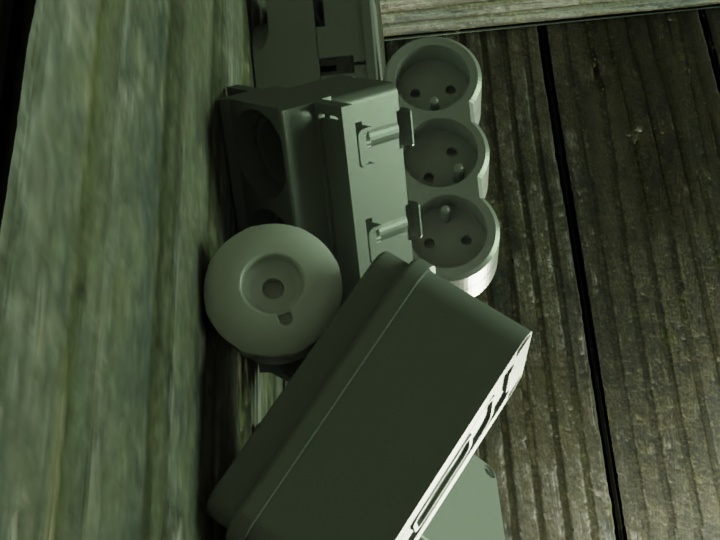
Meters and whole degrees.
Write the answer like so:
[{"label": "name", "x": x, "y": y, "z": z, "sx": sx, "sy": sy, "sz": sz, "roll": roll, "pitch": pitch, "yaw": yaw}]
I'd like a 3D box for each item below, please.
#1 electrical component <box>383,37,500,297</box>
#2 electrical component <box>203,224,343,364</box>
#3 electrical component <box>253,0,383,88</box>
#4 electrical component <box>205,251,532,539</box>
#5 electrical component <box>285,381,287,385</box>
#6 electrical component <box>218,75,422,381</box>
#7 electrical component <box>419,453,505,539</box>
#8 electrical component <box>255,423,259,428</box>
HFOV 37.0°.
[{"label": "electrical component", "x": 0.043, "y": -0.047, "z": 0.581, "sx": 0.073, "sy": 0.052, "sz": 0.138, "roll": 75, "pitch": 10, "yaw": -70}, {"label": "electrical component", "x": -0.031, "y": 0.014, "z": 0.393, "sx": 0.062, "sy": 0.048, "sz": 0.048, "roll": 95, "pitch": -9, "yaw": -72}, {"label": "electrical component", "x": -0.015, "y": -0.056, "z": 0.587, "sx": 0.105, "sy": 0.060, "sz": 0.186, "roll": -52, "pitch": 136, "yaw": -85}, {"label": "electrical component", "x": 0.005, "y": 0.059, "z": 0.375, "sx": 0.113, "sy": 0.057, "sz": 0.078, "roll": -55, "pitch": 165, "yaw": -13}, {"label": "electrical component", "x": -0.008, "y": 0.065, "z": 0.573, "sx": 0.066, "sy": 0.055, "sz": 0.048, "roll": 72, "pitch": 13, "yaw": -74}, {"label": "electrical component", "x": -0.013, "y": -0.016, "z": 0.450, "sx": 0.079, "sy": 0.063, "sz": 0.121, "roll": 20, "pitch": -57, "yaw": 49}, {"label": "electrical component", "x": 0.027, "y": 0.137, "z": 0.609, "sx": 0.109, "sy": 0.056, "sz": 0.108, "roll": 38, "pitch": 25, "yaw": -21}, {"label": "electrical component", "x": -0.014, "y": 0.120, "z": 0.460, "sx": 0.099, "sy": 0.048, "sz": 0.099, "roll": 79, "pitch": 7, "yaw": -59}]
